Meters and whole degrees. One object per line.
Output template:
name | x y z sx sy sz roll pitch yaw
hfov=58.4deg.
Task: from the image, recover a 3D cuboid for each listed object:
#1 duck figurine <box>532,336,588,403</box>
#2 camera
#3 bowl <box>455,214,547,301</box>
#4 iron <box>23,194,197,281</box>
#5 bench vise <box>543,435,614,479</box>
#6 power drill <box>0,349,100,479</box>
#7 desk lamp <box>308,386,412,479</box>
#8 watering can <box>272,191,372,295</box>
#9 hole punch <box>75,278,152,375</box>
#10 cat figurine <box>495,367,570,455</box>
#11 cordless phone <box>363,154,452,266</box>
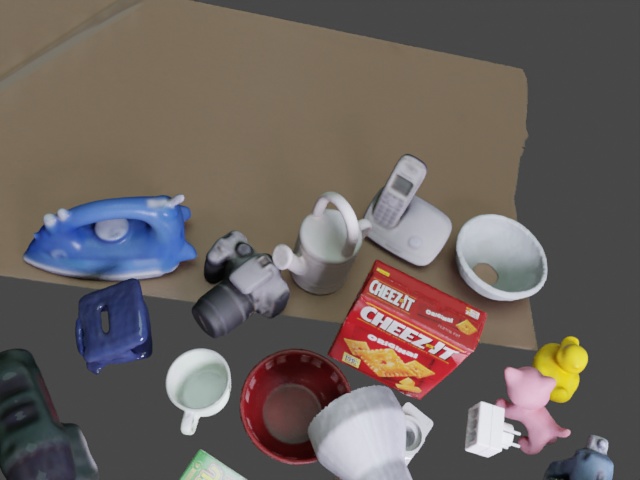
duck figurine | 0.394 0.204 0.921 0.077 0.086 0.104 20 57 0
camera | -0.135 0.071 0.873 0.143 0.101 0.137 44 60 15
bowl | 0.306 0.042 1.008 0.167 0.074 0.167 6 58 -9
iron | -0.320 -0.017 0.861 0.259 0.141 0.118 -7 60 -17
bench vise | 0.359 0.351 0.742 0.121 0.219 0.207 6 58 -9
power drill | -0.315 0.246 0.660 0.076 0.208 0.229 -25 67 -25
desk lamp | 0.061 0.307 0.705 0.118 0.213 0.203 -12 62 -19
watering can | 0.009 0.005 0.892 0.101 0.194 0.173 36 58 11
hole punch | -0.294 0.121 0.813 0.101 0.091 0.108 -9 61 -18
cat figurine | 0.322 0.246 0.860 0.067 0.117 0.127 -23 66 -24
cordless phone | 0.161 -0.052 0.967 0.147 0.185 0.094 29 57 6
